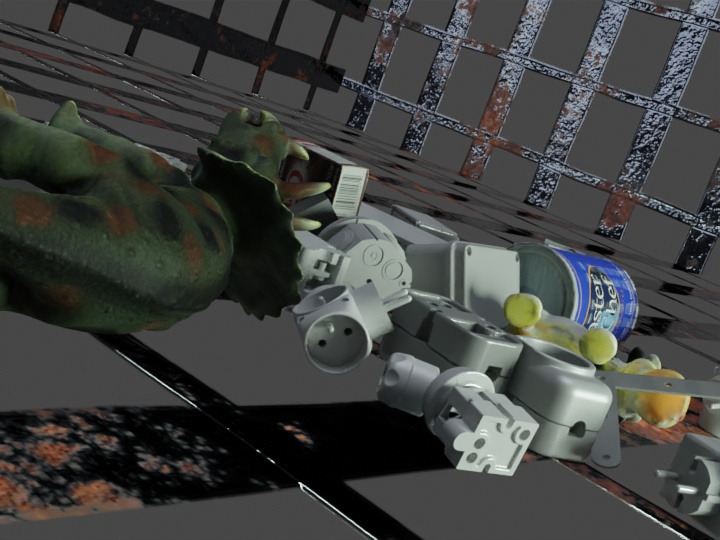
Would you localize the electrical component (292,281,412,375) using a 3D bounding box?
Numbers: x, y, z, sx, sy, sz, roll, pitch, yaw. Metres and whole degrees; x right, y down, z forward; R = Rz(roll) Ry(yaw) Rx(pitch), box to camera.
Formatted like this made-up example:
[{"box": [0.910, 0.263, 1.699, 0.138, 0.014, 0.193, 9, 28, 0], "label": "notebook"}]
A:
[{"box": [-0.002, 0.032, 0.737, 0.079, 0.044, 0.077, -24, 14, 0], "label": "electrical component"}]

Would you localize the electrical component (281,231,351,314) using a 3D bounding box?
[{"box": [-0.058, -0.003, 0.846, 0.050, 0.055, 0.089, 11, 14, -42], "label": "electrical component"}]

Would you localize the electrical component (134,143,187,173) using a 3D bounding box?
[{"box": [-0.198, -0.082, 0.986, 0.066, 0.055, 0.048, 21, 10, 1], "label": "electrical component"}]

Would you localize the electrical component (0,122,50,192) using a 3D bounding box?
[{"box": [-0.252, -0.082, 0.863, 0.062, 0.061, 0.096, 23, 10, 14], "label": "electrical component"}]

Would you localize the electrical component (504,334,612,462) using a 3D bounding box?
[{"box": [0.126, 0.084, 0.746, 0.054, 0.059, 0.095, 15, 12, -30], "label": "electrical component"}]

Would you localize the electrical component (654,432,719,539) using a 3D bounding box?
[{"box": [0.220, 0.138, 0.682, 0.077, 0.047, 0.066, 14, 12, -31], "label": "electrical component"}]

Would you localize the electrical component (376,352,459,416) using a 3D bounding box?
[{"box": [0.043, 0.078, 0.686, 0.061, 0.035, 0.035, 22, 10, -3], "label": "electrical component"}]

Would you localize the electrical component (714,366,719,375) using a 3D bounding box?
[{"box": [0.407, 0.118, 1.016, 0.109, 0.056, 0.109, -8, -12, 42], "label": "electrical component"}]

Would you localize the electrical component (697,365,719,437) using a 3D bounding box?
[{"box": [0.329, 0.111, 0.954, 0.043, 0.077, 0.079, 28, 13, 35], "label": "electrical component"}]

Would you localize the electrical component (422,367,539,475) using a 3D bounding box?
[{"box": [0.068, 0.090, 0.644, 0.066, 0.048, 0.055, 14, 20, -34], "label": "electrical component"}]

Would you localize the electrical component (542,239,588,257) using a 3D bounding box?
[{"box": [0.214, 0.019, 1.174, 0.056, 0.089, 0.050, 21, 10, 1], "label": "electrical component"}]

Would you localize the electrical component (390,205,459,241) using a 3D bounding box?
[{"box": [0.064, -0.031, 1.222, 0.061, 0.061, 0.096, 16, 11, -24], "label": "electrical component"}]

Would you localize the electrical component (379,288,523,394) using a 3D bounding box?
[{"box": [0.060, 0.058, 0.748, 0.054, 0.059, 0.095, 13, 13, -38], "label": "electrical component"}]

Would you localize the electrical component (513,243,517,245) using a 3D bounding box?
[{"box": [0.158, 0.006, 1.181, 0.052, 0.073, 0.138, 21, 10, 1], "label": "electrical component"}]

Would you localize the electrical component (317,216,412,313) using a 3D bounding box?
[{"box": [0.000, 0.000, 0.885, 0.080, 0.080, 0.051, 16, 16, -24], "label": "electrical component"}]

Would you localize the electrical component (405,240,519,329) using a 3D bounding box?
[{"box": [0.092, 0.017, 0.942, 0.057, 0.078, 0.113, -1, -3, 33], "label": "electrical component"}]

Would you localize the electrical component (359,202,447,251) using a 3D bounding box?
[{"box": [0.020, -0.019, 1.074, 0.186, 0.060, 0.105, 27, 12, 32], "label": "electrical component"}]
